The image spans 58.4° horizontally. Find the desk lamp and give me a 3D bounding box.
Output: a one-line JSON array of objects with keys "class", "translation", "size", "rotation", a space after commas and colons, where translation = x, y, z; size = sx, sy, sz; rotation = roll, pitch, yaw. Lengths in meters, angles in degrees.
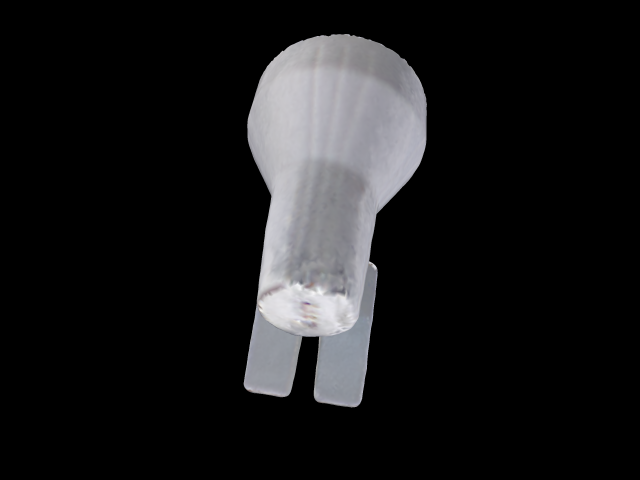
[{"class": "desk lamp", "translation": [0.004, 0.001, 0.400], "size": [0.118, 0.213, 0.203], "rotation": [7, 70, 3]}]
